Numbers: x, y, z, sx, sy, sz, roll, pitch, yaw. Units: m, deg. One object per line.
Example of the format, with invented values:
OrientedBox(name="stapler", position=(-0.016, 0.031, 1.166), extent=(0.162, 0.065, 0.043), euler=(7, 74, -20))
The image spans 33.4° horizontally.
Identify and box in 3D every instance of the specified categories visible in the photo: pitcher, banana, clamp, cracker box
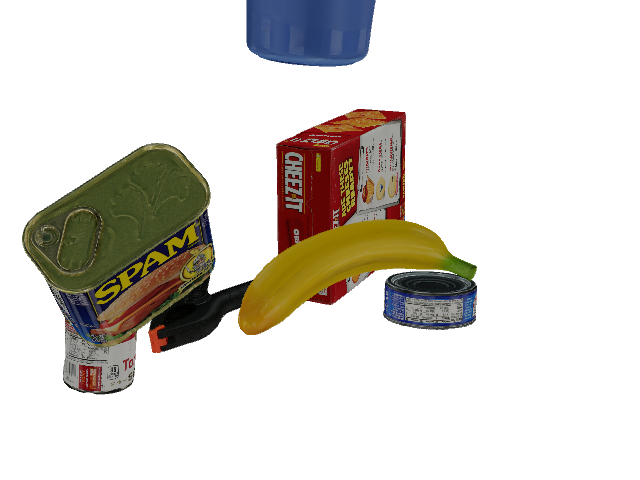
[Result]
OrientedBox(name="pitcher", position=(0.003, -0.272, 0.894), extent=(0.145, 0.243, 0.149), euler=(7, 18, 8))
OrientedBox(name="banana", position=(0.018, 0.018, 0.756), extent=(0.197, 0.037, 0.070), euler=(-14, 36, -30))
OrientedBox(name="clamp", position=(-0.126, 0.075, 1.219), extent=(0.120, 0.039, 0.171), euler=(-1, 29, 28))
OrientedBox(name="cracker box", position=(0.026, -0.044, 1.151), extent=(0.072, 0.164, 0.213), euler=(7, 19, 24))

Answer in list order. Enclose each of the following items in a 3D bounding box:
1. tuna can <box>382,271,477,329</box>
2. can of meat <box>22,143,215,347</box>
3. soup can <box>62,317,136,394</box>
OrientedBox(name="tuna can", position=(0.101, 0.054, 0.979), extent=(0.086, 0.034, 0.086), euler=(1, 12, 0))
OrientedBox(name="can of meat", position=(-0.110, 0.006, 0.612), extent=(0.102, 0.057, 0.084), euler=(-36, -23, -18))
OrientedBox(name="soup can", position=(-0.203, 0.082, 0.983), extent=(0.068, 0.102, 0.068), euler=(5, 18, -2))
